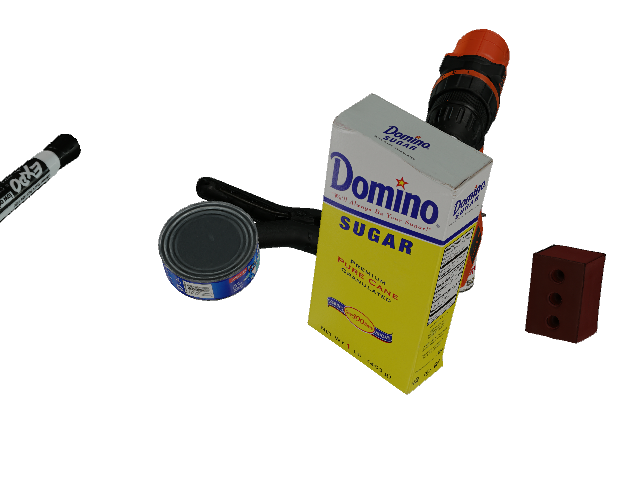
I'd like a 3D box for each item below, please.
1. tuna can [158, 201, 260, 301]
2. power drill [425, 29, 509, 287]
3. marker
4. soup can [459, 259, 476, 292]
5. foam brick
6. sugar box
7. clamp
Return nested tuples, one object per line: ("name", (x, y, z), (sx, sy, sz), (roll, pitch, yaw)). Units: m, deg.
("tuna can", (-0.095, 0.009, 0.922), (0.086, 0.086, 0.034), (0, -36, 3))
("power drill", (0.109, -0.057, 0.859), (0.057, 0.188, 0.184), (14, 36, 12))
("marker", (-0.183, -0.035, 0.655), (0.020, 0.020, 0.121), (0, 30, 22))
("soup can", (0.151, 0.003, 1.253), (0.068, 0.102, 0.068), (2, 22, -1))
("foam brick", (0.225, 0.048, 0.980), (0.053, 0.078, 0.051), (12, 17, 33))
("sugar box", (0.044, 0.006, 0.670), (0.093, 0.176, 0.048), (33, 50, 27))
("clamp", (-0.028, -0.010, 1.133), (0.209, 0.036, 0.164), (14, 20, -13))
